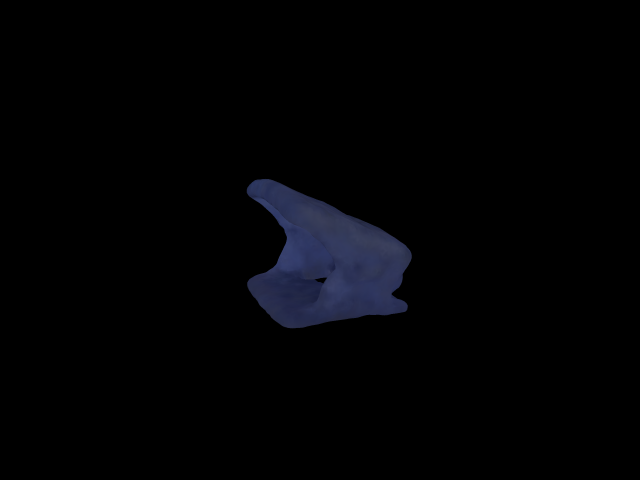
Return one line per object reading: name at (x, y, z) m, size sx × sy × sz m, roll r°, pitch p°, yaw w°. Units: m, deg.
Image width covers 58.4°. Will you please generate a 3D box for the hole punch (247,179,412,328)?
hole punch at (0.004, 0.001, 0.400) m, size 0.101 × 0.091 × 0.108 m, roll -6°, pitch 15°, yaw -22°
